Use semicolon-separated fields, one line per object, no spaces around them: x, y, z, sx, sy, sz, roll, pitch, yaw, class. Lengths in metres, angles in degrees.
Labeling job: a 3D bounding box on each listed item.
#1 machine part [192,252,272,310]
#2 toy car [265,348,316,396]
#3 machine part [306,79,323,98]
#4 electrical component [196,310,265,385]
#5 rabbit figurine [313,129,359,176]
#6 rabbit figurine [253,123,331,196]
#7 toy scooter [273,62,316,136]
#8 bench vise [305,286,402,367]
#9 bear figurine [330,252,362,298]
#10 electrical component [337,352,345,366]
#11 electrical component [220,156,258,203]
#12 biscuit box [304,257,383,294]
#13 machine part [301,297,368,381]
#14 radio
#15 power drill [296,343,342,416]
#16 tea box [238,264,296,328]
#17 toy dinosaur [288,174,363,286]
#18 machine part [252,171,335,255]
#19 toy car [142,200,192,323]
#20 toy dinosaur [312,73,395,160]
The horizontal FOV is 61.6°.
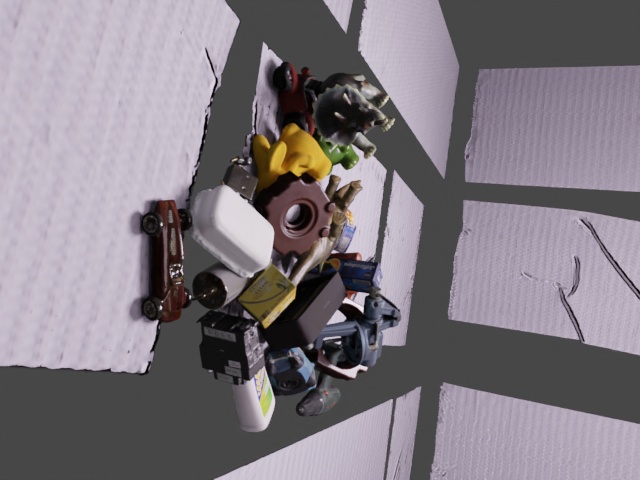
-0.165;0.067;1.032;0.243;0.079;0.079;-37;129;-59;machine part
-0.076;0.293;1.269;0.103;0.109;0.161;-102;172;-47;toy car
0.012;-0.340;1.357;0.039;0.084;0.138;-45;130;-15;machine part
-0.167;0.206;1.011;0.058;0.115;0.134;-37;131;-54;electrical component
0.013;-0.222;1.315;0.170;0.121;0.158;-48;131;-58;rabbit figurine
-0.076;-0.154;1.146;0.173;0.122;0.162;-53;143;-19;rabbit figurine
-0.045;-0.322;1.221;0.135;0.075;0.183;-59;142;-48;toy scooter
0.078;0.221;1.318;0.129;0.241;0.223;-121;-146;-49;bench vise
0.071;0.120;1.527;0.195;0.132;0.120;56;50;-48;bear figurine
0.066;0.375;1.633;0.119;0.048;0.074;-47;140;-79;electrical component
-0.156;-0.110;1.028;0.078;0.045;0.102;36;60;-26;electrical component
0.057;0.087;1.385;0.059;0.203;0.063;69;35;-45;biscuit box
0.045;0.259;1.440;0.201;0.087;0.201;30;64;-26;machine part
-0.037;0.165;1.267;0.229;0.131;0.073;-43;112;-55;radio
0.009;0.385;1.505;0.232;0.086;0.207;35;60;-63;power drill
-0.104;0.117;1.077;0.098;0.068;0.169;-46;173;-14;tea box
-0.003;-0.004;1.291;0.471;0.105;0.198;-53;164;-42;toy dinosaur
-0.054;-0.053;1.122;0.179;0.056;0.179;-14;119;-26;machine part
-0.244;0.036;0.876;0.089;0.053;0.202;-11;107;-63;toy car
0.062;-0.325;1.254;0.192;0.131;0.405;30;28;-29;toy dinosaur
